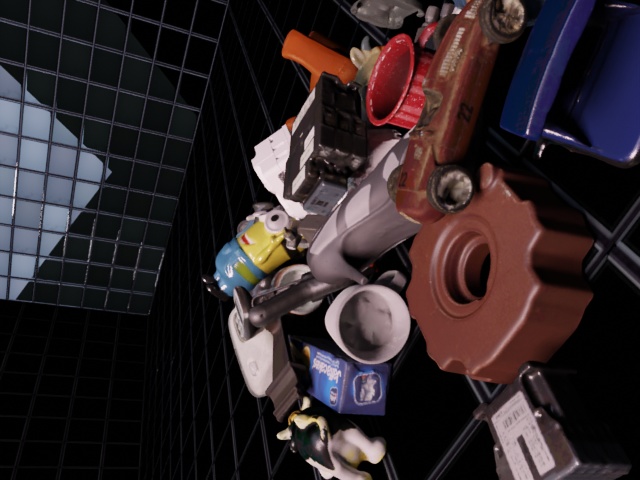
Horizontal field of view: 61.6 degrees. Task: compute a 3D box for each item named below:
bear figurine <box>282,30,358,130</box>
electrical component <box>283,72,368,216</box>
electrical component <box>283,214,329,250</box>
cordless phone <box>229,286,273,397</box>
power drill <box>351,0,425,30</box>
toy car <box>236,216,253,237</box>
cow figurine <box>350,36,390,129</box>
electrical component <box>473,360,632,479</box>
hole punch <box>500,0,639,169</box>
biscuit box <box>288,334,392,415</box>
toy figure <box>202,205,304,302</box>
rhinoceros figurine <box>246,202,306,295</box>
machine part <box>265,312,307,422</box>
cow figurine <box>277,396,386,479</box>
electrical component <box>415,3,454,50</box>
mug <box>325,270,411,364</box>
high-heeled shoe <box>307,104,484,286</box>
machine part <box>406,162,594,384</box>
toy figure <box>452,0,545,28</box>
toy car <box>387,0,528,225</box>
[{"bbox_3d":[-0.012,-0.204,0.829,0.195,0.132,0.120,-61,-11,30],"label":"bear figurine"},{"bbox_3d":[0.004,-0.098,0.603,0.115,0.058,0.134,131,146,-57],"label":"electrical component"},{"bbox_3d":[0.000,-0.001,0.694,0.102,0.078,0.045,10,55,32],"label":"electrical component"},{"bbox_3d":[-0.087,0.144,0.782,0.184,0.089,0.146,95,155,-68],"label":"cordless phone"},{"bbox_3d":[0.108,-0.383,0.664,0.232,0.086,0.207,-162,79,-70],"label":"power drill"},{"bbox_3d":[-0.109,0.037,1.009,0.103,0.109,0.161,6,73,45],"label":"toy car"},{"bbox_3d":[0.057,-0.171,0.695,0.195,0.085,0.127,155,122,-70],"label":"cow figurine"},{"bbox_3d":[0.155,0.148,0.350,0.119,0.048,0.074,-99,28,-43],"label":"electrical component"},{"bbox_3d":[0.173,-0.120,0.375,0.116,0.092,0.142,-121,42,-64],"label":"hole punch"},{"bbox_3d":[0.014,0.163,0.673,0.203,0.063,0.059,175,104,-68],"label":"biscuit box"},{"bbox_3d":[-0.096,0.021,0.831,0.180,0.089,0.082,-44,60,5],"label":"toy figure"},{"bbox_3d":[-0.088,0.030,0.923,0.073,0.112,0.190,178,93,-72],"label":"rhinoceros figurine"},{"bbox_3d":[-0.046,0.154,0.687,0.139,0.039,0.084,-100,26,-43],"label":"machine part"},{"bbox_3d":[-0.004,0.227,0.624,0.068,0.098,0.167,-57,16,-20],"label":"cow figurine"},{"bbox_3d":[0.127,-0.222,0.619,0.063,0.021,0.094,-137,59,-65],"label":"electrical component"},{"bbox_3d":[0.050,0.079,0.608,0.109,0.081,0.107,-59,10,-12],"label":"mug"},{"bbox_3d":[0.072,-0.053,0.571,0.248,0.086,0.145,-56,23,4],"label":"high-heeled shoe"},{"bbox_3d":[0.135,0.026,0.443,0.179,0.056,0.179,-171,90,-68],"label":"machine part"},{"bbox_3d":[0.163,-0.227,0.488,0.064,0.058,0.155,-64,21,21],"label":"toy figure"},{"bbox_3d":[0.105,-0.111,0.442,0.089,0.053,0.202,-146,72,-74],"label":"toy car"}]
